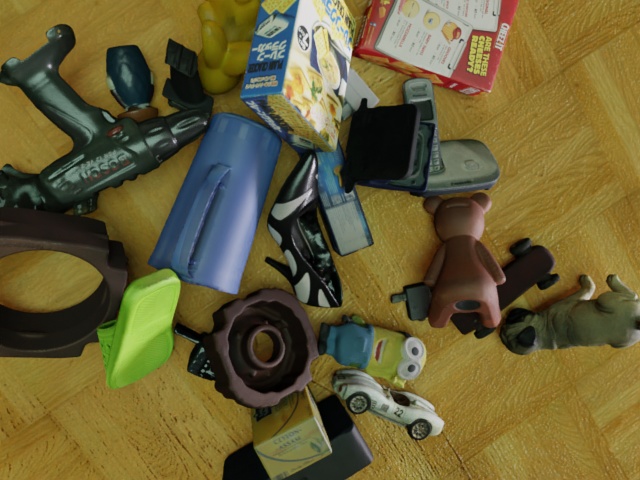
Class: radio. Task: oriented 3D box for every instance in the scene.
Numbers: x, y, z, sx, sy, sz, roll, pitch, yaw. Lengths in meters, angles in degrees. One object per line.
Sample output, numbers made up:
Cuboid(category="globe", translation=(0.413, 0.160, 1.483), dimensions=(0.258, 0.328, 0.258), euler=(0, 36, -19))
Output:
Cuboid(category="radio", translation=(-0.042, 0.347, 0.847), dimensions=(0.230, 0.131, 0.073), euler=(-29, 102, -4))

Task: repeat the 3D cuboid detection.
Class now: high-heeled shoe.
Cuboid(category="high-heeled shoe", translation=(-0.002, -0.002, 0.793), dimensions=(0.145, 0.086, 0.248), euler=(28, 130, 9))

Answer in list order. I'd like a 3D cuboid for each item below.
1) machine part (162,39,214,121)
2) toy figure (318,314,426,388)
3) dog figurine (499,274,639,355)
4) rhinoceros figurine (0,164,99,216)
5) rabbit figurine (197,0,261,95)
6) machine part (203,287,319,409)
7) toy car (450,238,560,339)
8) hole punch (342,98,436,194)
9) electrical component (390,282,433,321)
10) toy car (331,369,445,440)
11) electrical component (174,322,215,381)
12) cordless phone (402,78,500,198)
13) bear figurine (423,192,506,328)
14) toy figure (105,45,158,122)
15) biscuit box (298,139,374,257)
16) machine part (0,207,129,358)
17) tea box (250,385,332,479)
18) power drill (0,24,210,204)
Cuboid(category="machine part", translation=(-0.185, -0.213, 0.740), dimensions=(0.084, 0.138, 0.039), euler=(30, 71, 4))
Cuboid(category="toy figure", translation=(0.085, 0.172, 0.870), dimensions=(0.180, 0.089, 0.082), euler=(12, 110, -2))
Cuboid(category="dog figurine", translation=(0.412, 0.146, 0.875), dimensions=(0.191, 0.172, 0.121), euler=(-23, 90, -12))
Cuboid(category="rhinoceros figurine", translation=(-0.415, -0.057, 0.761), dimensions=(0.190, 0.073, 0.112), euler=(-19, 102, -6))
Cuboid(category="rabbit figurine", translation=(-0.120, -0.279, 0.751), dimensions=(0.122, 0.162, 0.173), euler=(20, 113, -23))
Cuboid(category="machine part", translation=(-0.087, 0.160, 0.804), dimensions=(0.179, 0.056, 0.179), euler=(10, 71, -33))
Cuboid(category="toy car", translation=(0.306, 0.082, 0.904), dimensions=(0.202, 0.053, 0.089), euler=(-38, 86, -1))
Cuboid(category="hole punch", translation=(0.103, -0.129, 0.778), dimensions=(0.092, 0.116, 0.142), euler=(11, 86, -54))
Cuboid(category="electrical component", translation=(0.166, 0.105, 0.901), dimensions=(0.094, 0.021, 0.063), euler=(-11, 100, -8))
Cuboid(category="toy car", translation=(0.110, 0.268, 0.889), dimensions=(0.202, 0.073, 0.056), euler=(27, 96, -12))
Cuboid(category="electrical component", translation=(-0.179, 0.177, 0.831), dimensions=(0.119, 0.075, 0.047), euler=(29, 92, -16))
Cuboid(category="cordless phone", translation=(0.195, -0.162, 0.840), dimensions=(0.147, 0.089, 0.184), euler=(-8, 95, -7))
Cuboid(category="bear figurine", translation=(0.223, 0.027, 0.857), dimensions=(0.120, 0.196, 0.131), euler=(-5, 144, 10))
Cuboid(category="toy figure", translation=(-0.264, -0.199, 0.774), dimensions=(0.064, 0.058, 0.154), euler=(-10, 104, -2))
Cuboid(category="biscuit box", translation=(0.019, -0.079, 0.832), dimensions=(0.059, 0.063, 0.202), euler=(-21, 100, -5))
Cuboid(category="machine part", translation=(-0.380, 0.061, 0.733), dimensions=(0.201, 0.087, 0.200), euler=(9, 119, -29))
Cuboid(category="tea box", translation=(-0.049, 0.275, 0.817), dimensions=(0.098, 0.170, 0.068), euler=(-26, 103, -6))
Cuboid(category="power drill", translation=(-0.293, -0.172, 0.711), dimensions=(0.232, 0.086, 0.207), euler=(-36, 107, -4))
